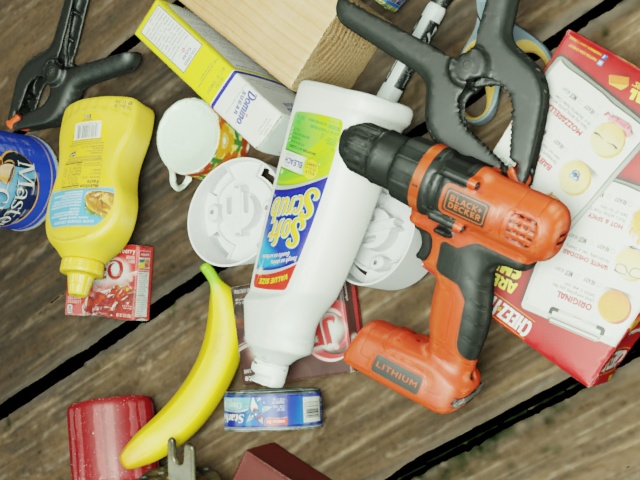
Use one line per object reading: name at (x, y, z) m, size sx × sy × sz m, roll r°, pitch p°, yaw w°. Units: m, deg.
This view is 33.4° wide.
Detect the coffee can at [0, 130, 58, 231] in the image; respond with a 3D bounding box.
coffee can at (-0.346, -0.064, 1.071) m, size 0.103 × 0.140 × 0.103 m, roll -2°, pitch 86°, yaw 29°

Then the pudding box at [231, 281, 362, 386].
pudding box at (-0.019, 0.078, 0.939) m, size 0.114 × 0.039 × 0.090 m, roll -11°, pitch 82°, yaw 28°

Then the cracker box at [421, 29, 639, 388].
cracker box at (0.204, -0.024, 0.805) m, size 0.164 × 0.072 × 0.214 m, roll 37°, pitch 106°, yaw 27°

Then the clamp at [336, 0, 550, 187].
clamp at (0.104, -0.129, 0.807) m, size 0.165 × 0.036 × 0.210 m, roll -17°, pitch 79°, yaw 21°

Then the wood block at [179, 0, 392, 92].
wood block at (-0.051, -0.217, 0.946) m, size 0.206 × 0.090 × 0.090 m, roll 41°, pitch 106°, yaw 24°

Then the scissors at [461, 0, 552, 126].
scissors at (0.155, -0.193, 0.874) m, size 0.096 × 0.016 × 0.202 m, roll 9°, pitch 92°, yaw 28°

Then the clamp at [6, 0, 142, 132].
clamp at (-0.254, -0.167, 1.086) m, size 0.120 × 0.039 × 0.172 m, roll 48°, pitch 112°, yaw 28°

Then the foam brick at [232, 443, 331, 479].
foam brick at (-0.033, 0.221, 0.931) m, size 0.078 × 0.052 × 0.051 m, roll 28°, pitch 100°, yaw 28°

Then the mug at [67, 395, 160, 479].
mug at (-0.198, 0.195, 1.012) m, size 0.117 × 0.093 × 0.081 m, roll 147°, pitch 119°, yaw -62°

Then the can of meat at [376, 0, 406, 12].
can of meat at (0.057, -0.258, 0.909) m, size 0.084 × 0.057 × 0.102 m, roll -47°, pitch 67°, yaw 21°

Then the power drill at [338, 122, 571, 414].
power drill at (0.076, 0.021, 0.794) m, size 0.185 × 0.057 × 0.188 m, roll 27°, pitch 119°, yaw 26°

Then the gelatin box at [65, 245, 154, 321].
gelatin box at (-0.209, 0.040, 1.052) m, size 0.089 × 0.030 × 0.073 m, roll 3°, pitch 88°, yaw 28°

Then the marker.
marker at (0.085, -0.171, 0.909) m, size 0.020 × 0.020 × 0.121 m, roll 35°, pitch 104°, yaw 26°

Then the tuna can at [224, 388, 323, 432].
tuna can at (-0.040, 0.146, 0.921) m, size 0.086 × 0.086 × 0.034 m, roll -5°, pitch 83°, yaw 28°

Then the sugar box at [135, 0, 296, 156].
sugar box at (-0.077, -0.141, 0.955) m, size 0.176 × 0.093 × 0.048 m, roll 47°, pitch 110°, yaw 23°

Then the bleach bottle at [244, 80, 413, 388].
bleach bottle at (-0.006, 0.001, 0.873) m, size 0.103 × 0.067 × 0.251 m, roll 22°, pitch 99°, yaw 50°

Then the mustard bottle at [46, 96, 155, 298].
mustard bottle at (-0.216, -0.039, 1.022) m, size 0.096 × 0.058 × 0.191 m, roll -2°, pitch 72°, yaw 28°

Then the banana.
banana at (-0.114, 0.122, 0.969) m, size 0.069 × 0.037 × 0.198 m, roll 23°, pitch 82°, yaw -10°
